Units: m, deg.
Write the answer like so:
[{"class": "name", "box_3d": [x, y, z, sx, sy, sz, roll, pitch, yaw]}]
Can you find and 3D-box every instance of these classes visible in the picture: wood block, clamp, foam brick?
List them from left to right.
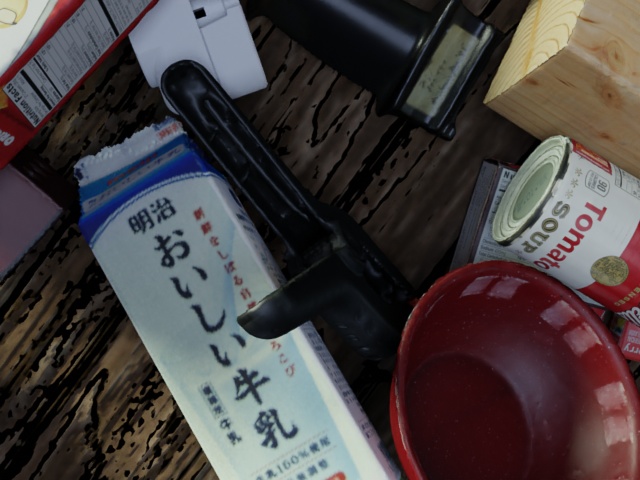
[{"class": "foam brick", "box_3d": [-0.166, -0.019, 0.567, 0.053, 0.078, 0.051, 42, 93, -13]}, {"class": "clamp", "box_3d": [-0.004, 0.001, 0.558, 0.036, 0.209, 0.164, -33, 59, 16]}, {"class": "wood block", "box_3d": [0.206, -0.067, 0.572, 0.206, 0.090, 0.090, 30, 70, -10]}]

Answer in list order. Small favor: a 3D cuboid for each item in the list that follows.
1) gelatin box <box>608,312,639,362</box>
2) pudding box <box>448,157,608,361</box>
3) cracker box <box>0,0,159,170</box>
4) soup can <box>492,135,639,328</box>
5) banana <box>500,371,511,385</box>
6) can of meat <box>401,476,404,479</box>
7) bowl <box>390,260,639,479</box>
[{"class": "gelatin box", "box_3d": [0.223, 0.042, 0.637, 0.089, 0.030, 0.073, 14, 99, -8]}, {"class": "pudding box", "box_3d": [0.124, 0.017, 0.620, 0.090, 0.039, 0.113, 16, 96, -7]}, {"class": "cracker box", "box_3d": [-0.168, -0.138, 0.500, 0.164, 0.072, 0.213, 38, 81, 12]}, {"class": "soup can", "box_3d": [0.151, -0.003, 0.564, 0.102, 0.068, 0.068, 30, 96, -9]}, {"class": "banana", "box_3d": [0.101, 0.172, 0.646, 0.069, 0.037, 0.198, 18, 99, -9]}, {"class": "can of meat", "box_3d": [0.004, 0.151, 0.624, 0.084, 0.057, 0.102, -32, 101, 3]}, {"class": "bowl", "box_3d": [0.093, 0.095, 0.560, 0.161, 0.055, 0.162, 12, 65, -27]}]
